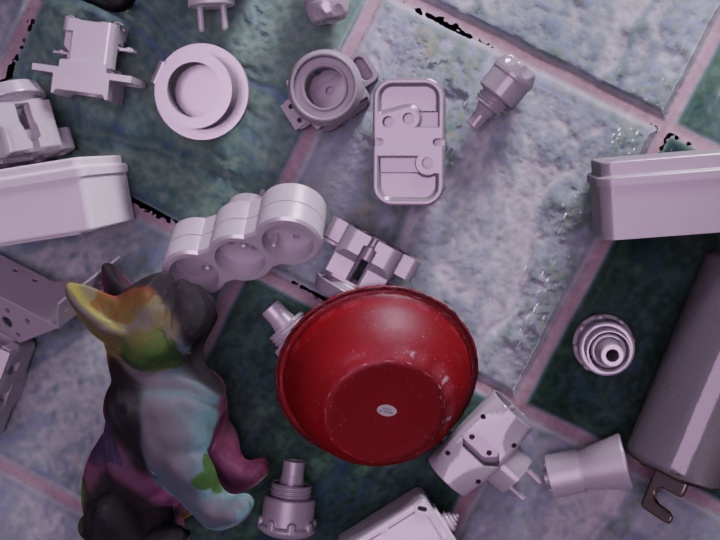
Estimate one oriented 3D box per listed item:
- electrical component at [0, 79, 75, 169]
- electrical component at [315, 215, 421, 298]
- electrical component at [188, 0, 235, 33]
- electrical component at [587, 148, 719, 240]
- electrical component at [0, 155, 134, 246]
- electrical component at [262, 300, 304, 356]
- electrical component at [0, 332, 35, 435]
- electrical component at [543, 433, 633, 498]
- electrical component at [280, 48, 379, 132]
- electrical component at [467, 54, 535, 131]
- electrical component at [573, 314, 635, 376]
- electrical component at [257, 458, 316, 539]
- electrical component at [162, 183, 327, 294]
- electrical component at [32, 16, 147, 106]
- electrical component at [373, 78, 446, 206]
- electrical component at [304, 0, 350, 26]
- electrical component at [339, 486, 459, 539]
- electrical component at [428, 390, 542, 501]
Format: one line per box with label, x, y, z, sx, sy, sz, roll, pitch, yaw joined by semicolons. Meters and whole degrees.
electrical component;-0.274;-0.116;0.856;0.078;0.058;0.057;-15;86;-37
electrical component;0.000;0.000;0.845;0.078;0.058;0.057;29;95;2
electrical component;-0.118;-0.227;0.842;0.077;0.043;0.079;-3;95;6
electrical component;0.232;-0.058;0.807;0.113;0.078;0.057;-4;98;6
electrical component;-0.245;-0.053;0.838;0.109;0.108;0.056;-8;96;6
electrical component;-0.052;0.053;0.862;0.043;0.043;0.062;-41;90;8
electrical component;-0.357;0.074;0.884;0.150;0.062;0.089;23;97;3
electrical component;0.179;0.158;0.851;0.065;0.044;0.044;-15;94;12
electrical component;-0.025;-0.140;0.834;0.078;0.057;0.058;-33;91;8
electrical component;0.106;-0.135;0.834;0.035;0.035;0.061;39;100;1
electrical component;0.191;0.061;0.829;0.048;0.062;0.048;1;95;6
electrical component;-0.057;0.185;0.875;0.048;0.048;0.062;7;89;5
electrical component;-0.089;-0.035;0.848;0.138;0.073;0.052;-18;133;24
electrical component;-0.214;-0.167;0.858;0.081;0.042;0.063;8;92;4
electrical component;0.039;-0.098;0.831;0.054;0.059;0.095;1;96;6
electrical component;-0.030;-0.224;0.838;0.035;0.035;0.061;-12;92;7
electrical component;0.037;0.219;0.863;0.096;0.061;0.061;-32;92;-1
electrical component;0.109;0.150;0.855;0.079;0.043;0.077;43;98;0
